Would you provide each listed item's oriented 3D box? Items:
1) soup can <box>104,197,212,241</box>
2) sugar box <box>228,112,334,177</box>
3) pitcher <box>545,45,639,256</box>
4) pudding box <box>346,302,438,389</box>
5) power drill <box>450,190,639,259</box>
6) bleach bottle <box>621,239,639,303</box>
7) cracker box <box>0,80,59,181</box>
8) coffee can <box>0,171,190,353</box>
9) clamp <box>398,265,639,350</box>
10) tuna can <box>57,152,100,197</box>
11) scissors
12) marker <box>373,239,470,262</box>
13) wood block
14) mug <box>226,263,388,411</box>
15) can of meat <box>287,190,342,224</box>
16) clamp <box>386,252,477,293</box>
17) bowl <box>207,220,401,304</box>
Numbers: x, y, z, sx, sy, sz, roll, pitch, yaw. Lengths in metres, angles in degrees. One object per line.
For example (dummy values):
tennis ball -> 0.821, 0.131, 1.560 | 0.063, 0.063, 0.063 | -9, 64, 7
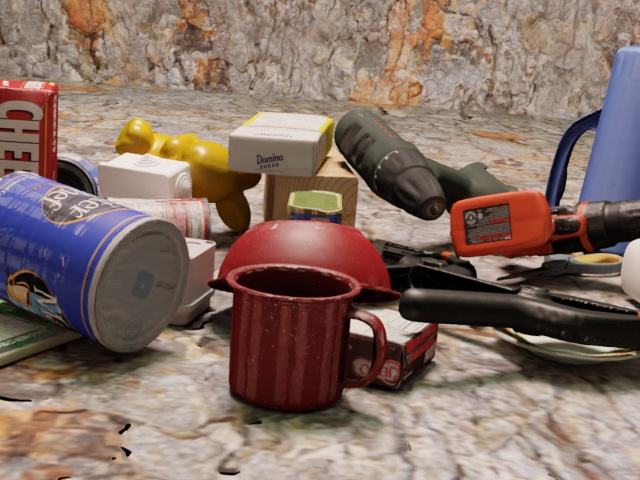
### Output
soup can -> -0.163, -0.009, 1.051 | 0.102, 0.068, 0.068 | 0, 13, -17
sugar box -> -0.040, -0.107, 1.179 | 0.093, 0.048, 0.176 | 5, 17, 7
pitcher -> 0.369, -0.101, 1.253 | 0.149, 0.243, 0.145 | 7, 8, -14
pudding box -> 0.025, 0.075, 0.815 | 0.114, 0.039, 0.089 | 12, 12, 21
power drill -> 0.230, -0.014, 1.064 | 0.185, 0.057, 0.187 | -12, -10, 36
bleach bottle -> 0.363, 0.060, 0.954 | 0.102, 0.068, 0.251 | 1, 15, -8
cracker box -> -0.378, -0.082, 1.081 | 0.213, 0.164, 0.072 | 2, 15, -9
coffee can -> -0.185, 0.014, 0.805 | 0.140, 0.103, 0.102 | 19, 18, 29
clamp -> 0.162, 0.054, 0.855 | 0.210, 0.036, 0.164 | 9, 8, 0
tuna can -> -0.278, -0.051, 1.160 | 0.086, 0.086, 0.033 | 6, 14, 4
scissors -> 0.243, 0.026, 1.162 | 0.201, 0.016, 0.096 | -3, 13, -30
marker -> 0.109, 0.020, 1.135 | 0.121, 0.020, 0.020 | 14, 16, 36
wood block -> -0.015, -0.049, 1.237 | 0.090, 0.090, 0.206 | 3, 13, -7
mug -> -0.010, 0.068, 0.732 | 0.117, 0.081, 0.093 | 9, 13, 19
can of meat -> -0.007, 0.001, 1.026 | 0.057, 0.084, 0.102 | 4, 13, 0
clamp -> 0.096, 0.035, 1.014 | 0.120, 0.039, 0.171 | 14, 8, 6
bowl -> -0.012, 0.018, 0.895 | 0.162, 0.055, 0.162 | 3, -8, 0
